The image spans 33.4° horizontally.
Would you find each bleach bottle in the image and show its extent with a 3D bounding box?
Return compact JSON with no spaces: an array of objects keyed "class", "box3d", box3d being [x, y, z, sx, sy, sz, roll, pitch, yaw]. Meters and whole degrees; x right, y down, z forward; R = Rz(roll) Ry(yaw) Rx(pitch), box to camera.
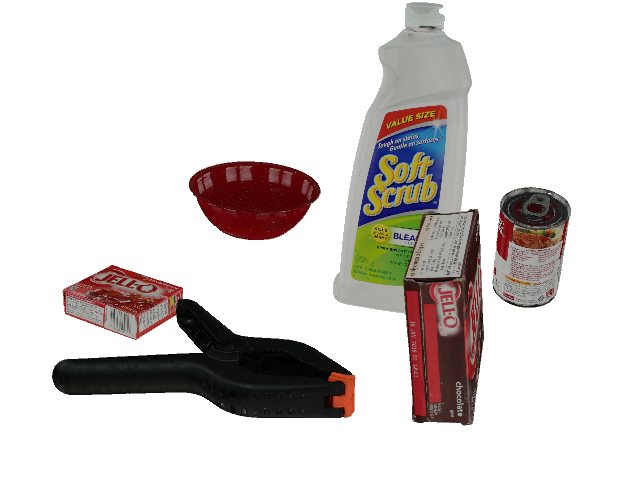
[{"class":"bleach bottle","box3d":[0.068,-0.068,0.879,0.103,0.251,0.068,8,19,14]}]

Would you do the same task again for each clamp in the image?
[{"class":"clamp","box3d":[-0.067,0.089,0.792,0.210,0.036,0.164,7,20,20]}]

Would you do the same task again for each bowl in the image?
[{"class":"bowl","box3d":[-0.083,-0.044,1.315,0.162,0.055,0.162,4,25,-2]}]

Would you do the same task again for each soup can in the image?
[{"class":"soup can","box3d":[0.209,0.008,1.061,0.068,0.102,0.068,-1,37,0]}]

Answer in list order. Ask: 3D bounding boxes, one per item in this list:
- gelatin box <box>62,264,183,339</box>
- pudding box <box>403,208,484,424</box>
[{"class":"gelatin box","box3d":[-0.188,0.057,1.016,0.089,0.030,0.073,17,25,25]},{"class":"pudding box","box3d":[0.074,0.041,0.625,0.039,0.090,0.113,-1,21,10]}]
